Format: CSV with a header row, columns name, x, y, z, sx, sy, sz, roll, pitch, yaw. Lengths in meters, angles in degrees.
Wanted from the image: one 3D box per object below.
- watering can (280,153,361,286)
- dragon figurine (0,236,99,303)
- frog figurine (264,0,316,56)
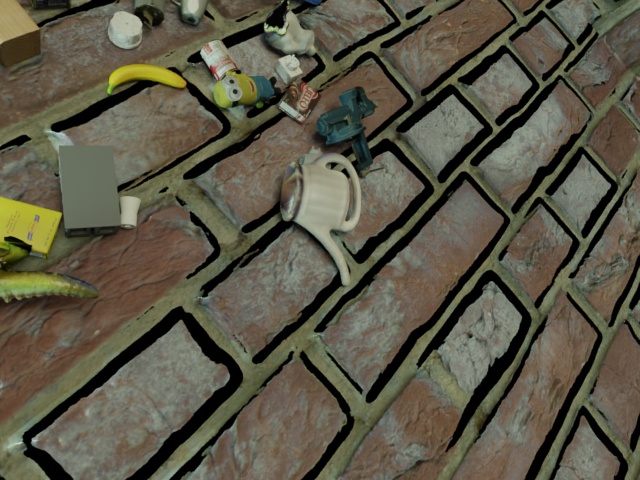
name,x,y,z,sx,sy,sz,roll,pitch,yaw
watering can,0.004,-0.066,1.314,0.224,0.103,0.352,10,73,-23
dragon figurine,-0.642,0.096,0.915,0.408,0.122,0.244,31,85,-12
frog figurine,-0.086,-0.602,1.513,0.158,0.122,0.140,30,42,-56
